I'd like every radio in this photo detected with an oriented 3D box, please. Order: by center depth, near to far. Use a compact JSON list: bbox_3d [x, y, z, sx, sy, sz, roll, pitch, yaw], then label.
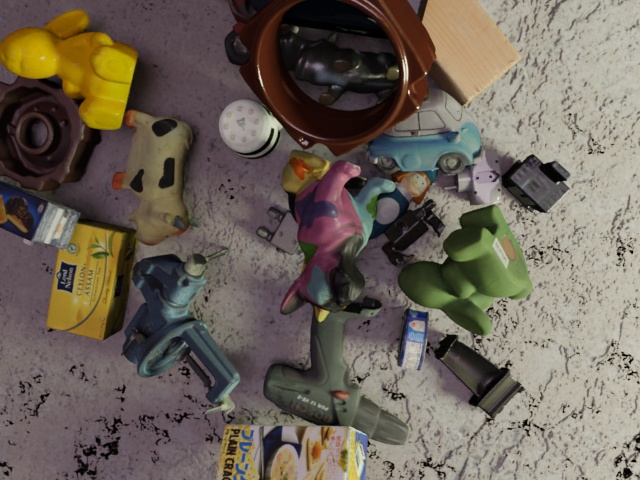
[{"bbox_3d":[0.028,-0.334,0.680,0.230,0.073,0.131,12,103,12],"label":"radio"}]

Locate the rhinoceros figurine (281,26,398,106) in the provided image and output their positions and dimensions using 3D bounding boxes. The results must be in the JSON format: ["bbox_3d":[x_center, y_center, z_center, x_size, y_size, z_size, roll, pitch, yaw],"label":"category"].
[{"bbox_3d":[0.027,-0.246,0.752,0.190,0.112,0.073,9,139,-7],"label":"rhinoceros figurine"}]

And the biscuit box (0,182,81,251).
[{"bbox_3d":[-0.451,-0.046,0.792,0.203,0.059,0.062,17,85,26],"label":"biscuit box"}]

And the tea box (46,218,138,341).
[{"bbox_3d":[-0.350,0.058,0.830,0.098,0.068,0.169,11,96,4],"label":"tea box"}]

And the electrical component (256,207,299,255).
[{"bbox_3d":[-0.046,-0.009,0.819,0.094,0.021,0.063,29,97,2],"label":"electrical component"}]

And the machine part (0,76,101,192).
[{"bbox_3d":[-0.432,-0.163,0.828,0.179,0.056,0.179,1,95,7],"label":"machine part"}]

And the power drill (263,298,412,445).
[{"bbox_3d":[0.039,0.187,0.804,0.232,0.086,0.207,11,103,7],"label":"power drill"}]

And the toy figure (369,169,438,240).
[{"bbox_3d":[0.115,-0.063,0.785,0.154,0.058,0.064,-42,128,5],"label":"toy figure"}]

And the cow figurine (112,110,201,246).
[{"bbox_3d":[-0.237,-0.087,0.804,0.127,0.085,0.194,14,95,10],"label":"cow figurine"}]

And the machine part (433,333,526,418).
[{"bbox_3d":[0.232,0.199,0.802,0.139,0.039,0.084,44,102,-1],"label":"machine part"}]

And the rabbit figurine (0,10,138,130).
[{"bbox_3d":[-0.350,-0.257,0.756,0.173,0.162,0.121,7,139,-22],"label":"rabbit figurine"}]

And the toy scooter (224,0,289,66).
[{"bbox_3d":[-0.083,-0.349,0.771,0.135,0.075,0.183,-12,96,6],"label":"toy scooter"}]

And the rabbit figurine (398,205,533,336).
[{"bbox_3d":[0.199,0.050,0.763,0.170,0.121,0.159,-27,110,38],"label":"rabbit figurine"}]

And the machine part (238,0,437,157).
[{"bbox_3d":[0.018,-0.215,0.645,0.201,0.087,0.201,-25,118,36],"label":"machine part"}]

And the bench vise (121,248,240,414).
[{"bbox_3d":[-0.191,0.140,0.786,0.241,0.129,0.223,47,105,18],"label":"bench vise"}]

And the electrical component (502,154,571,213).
[{"bbox_3d":[0.297,-0.076,0.733,0.075,0.119,0.048,43,97,-1],"label":"electrical component"}]

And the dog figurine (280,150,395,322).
[{"bbox_3d":[-0.002,-0.002,0.735,0.192,0.108,0.219,21,89,44],"label":"dog figurine"}]

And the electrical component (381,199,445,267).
[{"bbox_3d":[0.136,-0.008,0.782,0.102,0.078,0.045,-40,70,4],"label":"electrical component"}]

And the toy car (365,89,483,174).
[{"bbox_3d":[0.141,-0.155,0.736,0.162,0.109,0.102,0,128,12],"label":"toy car"}]
